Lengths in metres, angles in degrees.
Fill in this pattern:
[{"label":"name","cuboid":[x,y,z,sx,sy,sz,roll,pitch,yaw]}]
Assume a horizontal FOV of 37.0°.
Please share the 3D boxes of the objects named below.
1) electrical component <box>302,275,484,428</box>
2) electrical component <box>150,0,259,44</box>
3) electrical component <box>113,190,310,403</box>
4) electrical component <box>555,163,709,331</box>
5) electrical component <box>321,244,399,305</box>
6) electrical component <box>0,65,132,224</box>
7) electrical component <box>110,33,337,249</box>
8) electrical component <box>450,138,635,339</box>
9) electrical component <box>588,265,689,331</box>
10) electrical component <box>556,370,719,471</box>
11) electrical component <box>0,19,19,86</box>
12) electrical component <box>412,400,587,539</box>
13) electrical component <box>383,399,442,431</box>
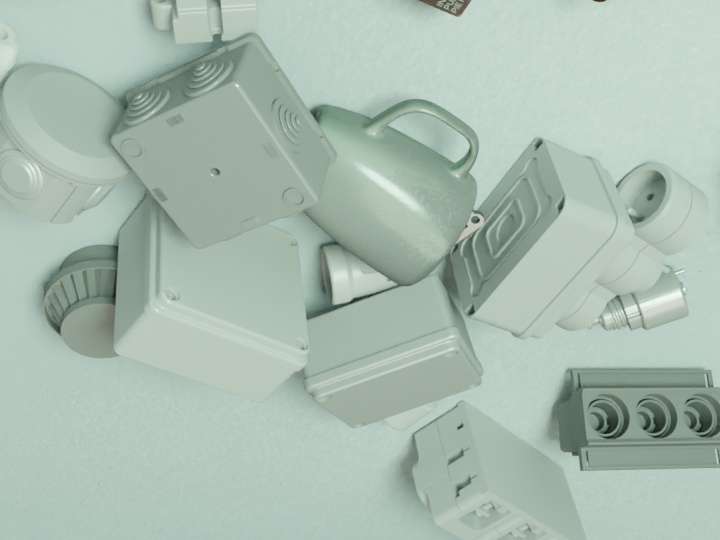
[{"label":"electrical component","cuboid":[0.022,0.059,0.751,0.109,0.056,0.108,-20,157,8]},{"label":"electrical component","cuboid":[-0.077,-0.152,0.556,0.066,0.048,0.055,-5,142,-6]},{"label":"electrical component","cuboid":[-0.092,0.014,0.669,0.109,0.108,0.056,24,128,-30]},{"label":"electrical component","cuboid":[0.184,-0.007,0.744,0.074,0.052,0.138,27,123,-32]},{"label":"electrical component","cuboid":[0.000,0.000,0.724,0.046,0.040,0.040,-10,135,-9]},{"label":"electrical component","cuboid":[-0.167,-0.069,0.594,0.080,0.080,0.051,24,130,-30]},{"label":"electrical component","cuboid":[-0.073,-0.066,0.582,0.100,0.048,0.099,-19,125,24]},{"label":"electrical component","cuboid":[0.117,-0.018,0.702,0.057,0.078,0.113,20,127,-24]},{"label":"electrical component","cuboid":[0.203,0.025,0.789,0.078,0.040,0.040,-20,134,8]},{"label":"electrical component","cuboid":[0.226,0.122,0.866,0.121,0.078,0.063,1,163,-13]},{"label":"electrical component","cuboid":[-0.210,-0.107,0.579,0.035,0.035,0.061,23,128,-30]},{"label":"electrical component","cuboid":[0.115,0.187,0.894,0.062,0.089,0.150,-36,130,22]},{"label":"electrical component","cuboid":[0.045,0.090,0.819,0.078,0.040,0.040,-38,129,24]}]
